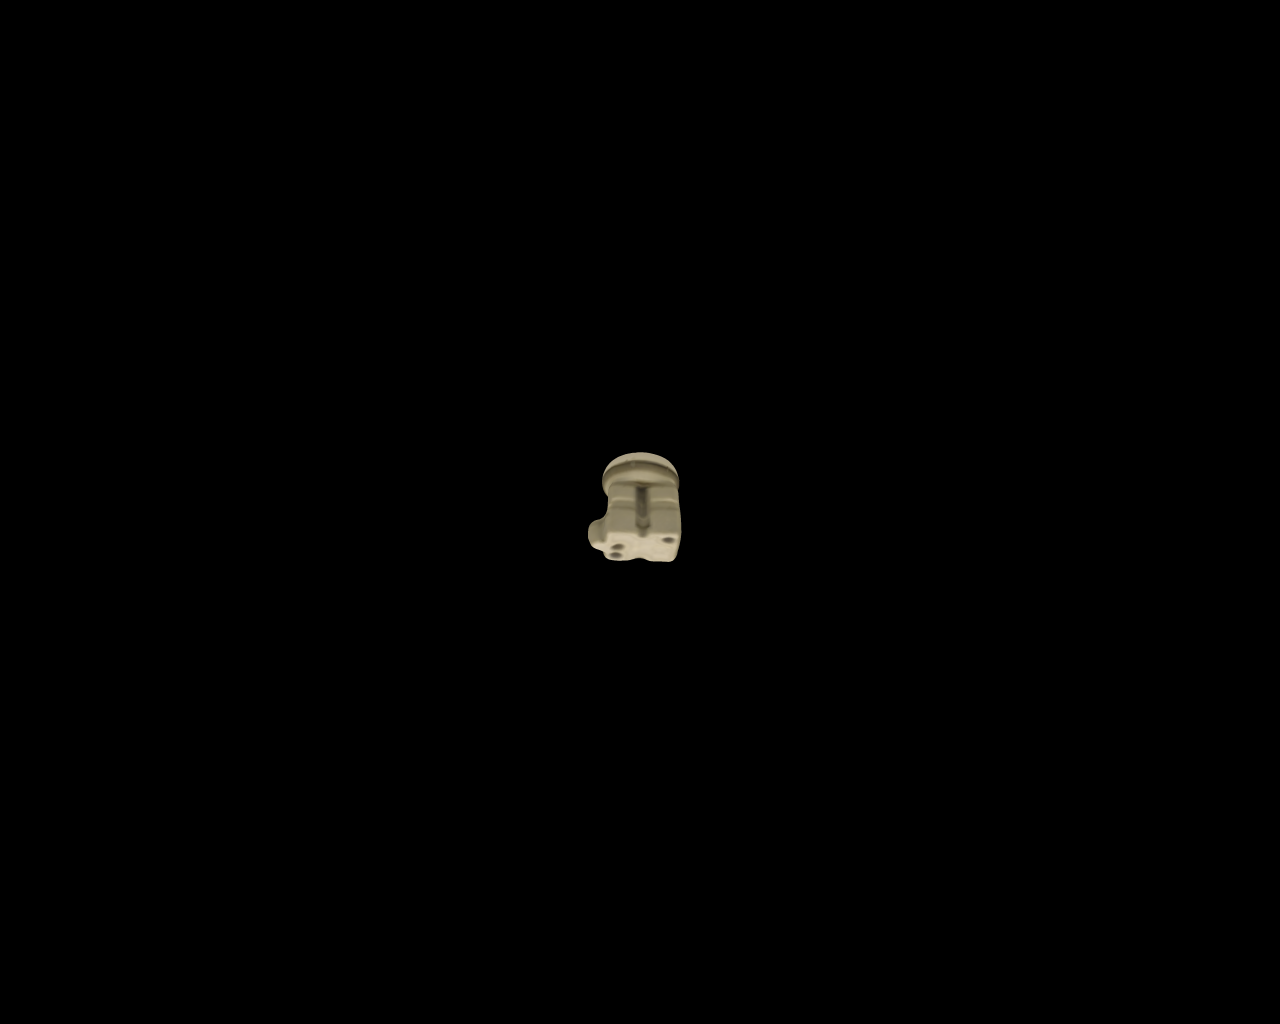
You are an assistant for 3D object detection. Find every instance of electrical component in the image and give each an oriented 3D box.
[{"bbox_3d":[0.001,-0.003,0.650,0.066,0.055,0.048,3,-32,-5],"label":"electrical component"}]
